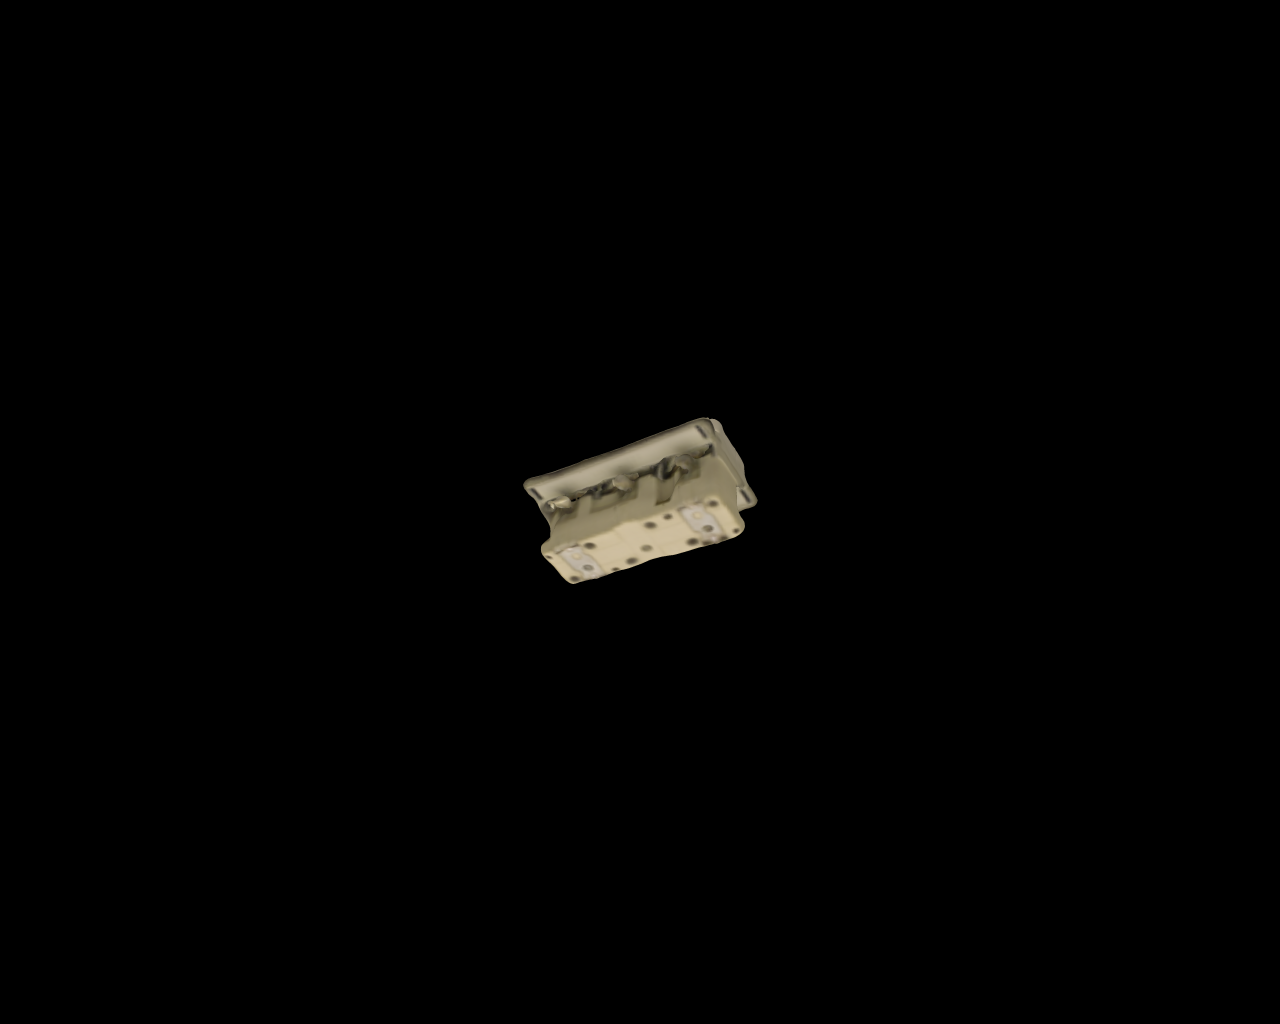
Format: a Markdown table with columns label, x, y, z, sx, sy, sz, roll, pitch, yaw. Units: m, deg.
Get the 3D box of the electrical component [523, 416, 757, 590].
| label | x | y | z | sx | sy | sz | roll | pitch | yaw |
| --- | --- | --- | --- | --- | --- | --- | --- | --- | --- |
| electrical component | 0.001 | -0.003 | 0.650 | 0.121 | 0.063 | 0.078 | -18 | -44 | 19 |
